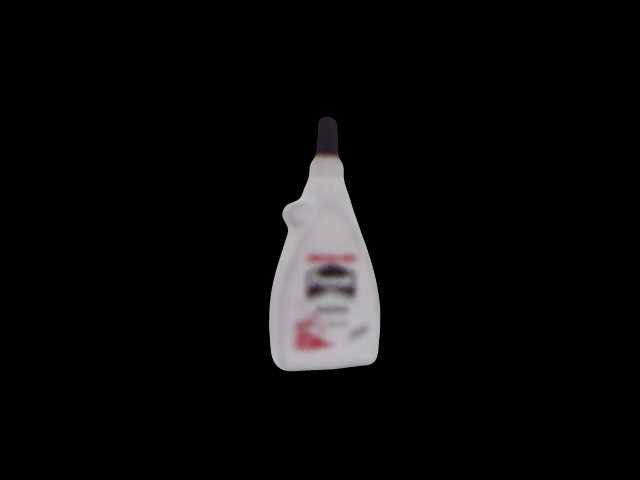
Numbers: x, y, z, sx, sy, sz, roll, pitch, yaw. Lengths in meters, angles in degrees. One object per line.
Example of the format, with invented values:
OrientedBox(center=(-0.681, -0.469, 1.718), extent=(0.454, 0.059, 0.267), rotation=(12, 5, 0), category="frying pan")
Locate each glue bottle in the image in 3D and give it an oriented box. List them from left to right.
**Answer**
OrientedBox(center=(0.004, 0.001, 0.400), extent=(0.078, 0.173, 0.037), rotation=(-1, 2, -19), category="glue bottle")
